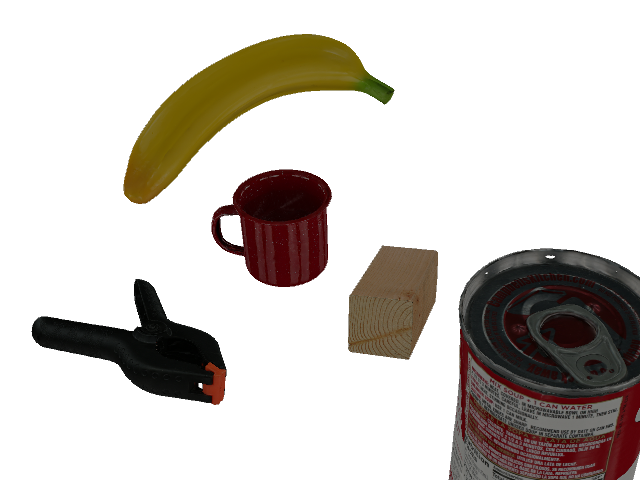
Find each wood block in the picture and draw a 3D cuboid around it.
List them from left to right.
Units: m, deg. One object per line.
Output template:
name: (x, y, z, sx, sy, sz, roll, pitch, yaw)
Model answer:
wood block: (0.109, 0.086, 1.555, 0.091, 0.090, 0.205, 6, 21, 14)

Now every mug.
mug: (-0.046, -0.009, 1.023, 0.117, 0.081, 0.093, -2, 36, 2)

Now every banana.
banana: (-0.047, -0.089, 0.683, 0.197, 0.070, 0.037, -26, -24, -21)

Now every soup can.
soup can: (0.080, 0.063, 0.378, 0.068, 0.102, 0.068, -1, 39, 1)

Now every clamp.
clamp: (-0.135, 0.080, 0.868, 0.172, 0.039, 0.120, 22, 36, 25)
